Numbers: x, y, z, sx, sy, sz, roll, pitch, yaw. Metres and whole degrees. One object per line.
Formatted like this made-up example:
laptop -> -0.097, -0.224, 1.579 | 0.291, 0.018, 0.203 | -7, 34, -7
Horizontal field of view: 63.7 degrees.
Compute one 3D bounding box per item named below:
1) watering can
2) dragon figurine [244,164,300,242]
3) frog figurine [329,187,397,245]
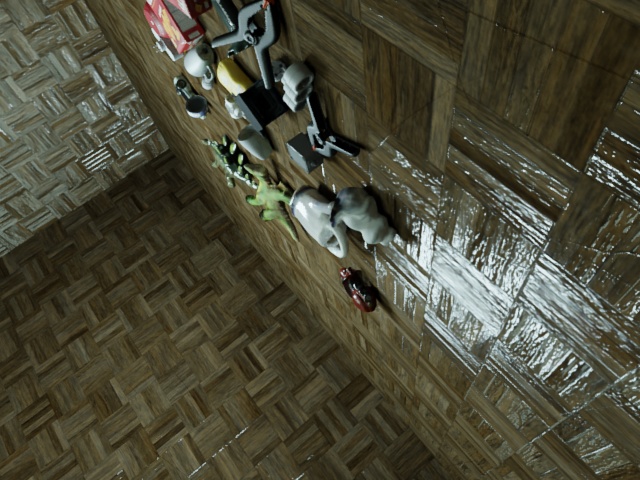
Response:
watering can -> 0.004, -0.073, 1.459 | 0.227, 0.105, 0.340 | 48, 166, 25
dragon figurine -> -0.141, -0.129, 1.865 | 0.405, 0.123, 0.243 | 49, 161, -25
frog figurine -> 0.109, -0.057, 1.221 | 0.159, 0.125, 0.134 | 15, 150, 4
